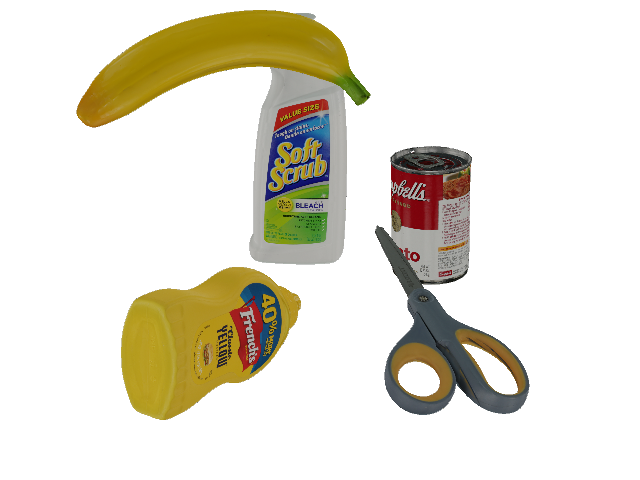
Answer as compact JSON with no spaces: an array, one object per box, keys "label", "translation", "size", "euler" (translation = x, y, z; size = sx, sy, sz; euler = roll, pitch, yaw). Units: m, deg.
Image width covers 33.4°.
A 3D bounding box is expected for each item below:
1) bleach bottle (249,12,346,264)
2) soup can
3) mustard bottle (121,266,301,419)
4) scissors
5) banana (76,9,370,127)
[{"label":"bleach bottle","translation":[-0.025,-0.100,1.065],"size":[0.102,0.251,0.068],"euler":[2,27,6]},{"label":"soup can","translation":[0.093,-0.022,0.907],"size":[0.068,0.102,0.068],"euler":[-2,22,0]},{"label":"mustard bottle","translation":[-0.078,0.073,0.875],"size":[0.058,0.096,0.191],"euler":[10,16,33]},{"label":"scissors","translation":[0.056,0.052,0.706],"size":[0.096,0.016,0.202],"euler":[-16,38,-27]},{"label":"banana","translation":[-0.064,-0.117,0.703],"size":[0.197,0.069,0.037],"euler":[-8,-20,-16]}]
